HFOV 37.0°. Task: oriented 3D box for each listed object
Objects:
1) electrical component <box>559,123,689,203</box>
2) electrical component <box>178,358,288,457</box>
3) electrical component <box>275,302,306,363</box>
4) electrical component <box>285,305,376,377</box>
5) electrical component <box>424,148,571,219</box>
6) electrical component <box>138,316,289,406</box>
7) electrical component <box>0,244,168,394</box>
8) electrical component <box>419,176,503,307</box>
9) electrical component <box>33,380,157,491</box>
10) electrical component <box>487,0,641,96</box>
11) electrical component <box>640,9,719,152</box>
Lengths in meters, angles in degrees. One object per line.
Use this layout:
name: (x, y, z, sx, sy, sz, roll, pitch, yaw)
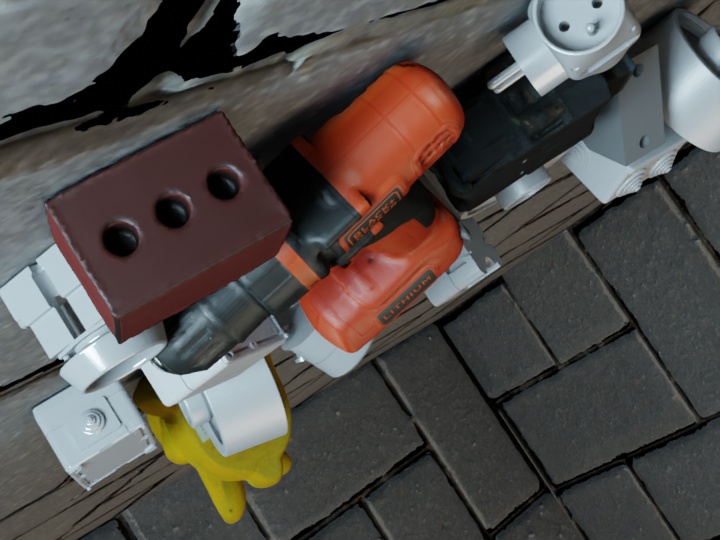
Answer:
electrical component: (0.197, -0.108, 0.840, 0.100, 0.099, 0.048, -29, 159, -33)
electrical component: (-0.105, 0.086, 0.796, 0.060, 0.108, 0.108, -25, 171, -17)
electrical component: (-0.053, 0.025, 0.729, 0.040, 0.078, 0.040, -22, -178, 1)
electrical component: (-0.010, -0.008, 0.696, 0.138, 0.074, 0.052, -60, -159, -12)
electrical component: (0.104, -0.078, 0.768, 0.108, 0.060, 0.108, -33, 173, -4)
electrical component: (-0.100, 0.040, 0.651, 0.061, 0.061, 0.096, -36, 173, 23)
electrical component: (-0.114, 0.018, 0.457, 0.066, 0.055, 0.048, -35, 173, 19)
electrical component: (0.056, -0.023, 0.817, 0.056, 0.089, 0.050, -36, 173, 27)
electrical component: (-0.190, 0.109, 0.765, 0.062, 0.061, 0.096, -31, 166, -15)
electrical component: (0.100, -0.116, 0.552, 0.079, 0.043, 0.077, -34, 173, 15)
electrical component: (0.259, -0.149, 0.813, 0.060, 0.108, 0.108, -45, 168, 35)
